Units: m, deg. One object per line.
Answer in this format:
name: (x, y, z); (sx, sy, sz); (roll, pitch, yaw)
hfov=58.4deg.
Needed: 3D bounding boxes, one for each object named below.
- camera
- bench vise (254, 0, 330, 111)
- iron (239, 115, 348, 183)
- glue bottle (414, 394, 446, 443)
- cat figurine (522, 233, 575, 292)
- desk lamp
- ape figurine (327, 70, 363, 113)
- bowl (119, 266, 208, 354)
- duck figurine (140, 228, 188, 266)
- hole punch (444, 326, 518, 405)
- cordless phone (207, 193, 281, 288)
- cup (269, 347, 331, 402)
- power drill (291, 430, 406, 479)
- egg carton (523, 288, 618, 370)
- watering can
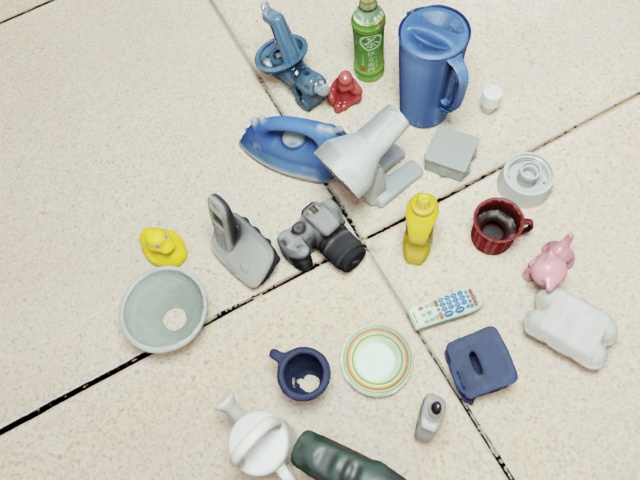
camera: (0.010, 0.004, 1.096); (0.143, 0.101, 0.136); (-41, 69, -12)
bench vise: (-0.054, -0.396, 1.211); (0.207, 0.220, 0.121); (26, 71, 16)
iron: (-0.060, -0.210, 1.173); (0.258, 0.141, 0.119); (12, 68, 10)
glue bottle: (0.180, 0.280, 0.920); (0.037, 0.173, 0.078); (17, 69, 13)
cat figurine: (0.420, 0.041, 1.033); (0.067, 0.118, 0.128); (35, 74, 18)
desk lamp: (0.097, -0.153, 1.095); (0.203, 0.214, 0.117); (-39, 68, -11)
ape figurine: (0.054, -0.331, 1.243); (0.077, 0.092, 0.076); (8, 67, 9)
bowl: (-0.284, 0.138, 1.078); (0.167, 0.075, 0.167); (-2, 66, 4)
duck figurine: (-0.319, 0.004, 1.134); (0.104, 0.086, 0.077); (33, 73, 18)
hole punch: (0.274, 0.216, 0.985); (0.101, 0.091, 0.108); (-18, 66, -3)
cordless phone: (-0.151, -0.002, 1.067); (0.147, 0.185, 0.094); (38, 75, 19)
cup: (-0.035, 0.235, 1.002); (0.117, 0.095, 0.092); (29, 72, 17)
power drill: (0.069, 0.367, 0.872); (0.229, 0.208, 0.076); (22, 70, 14)
egg carton: (0.440, 0.154, 1.009); (0.150, 0.069, 0.107); (30, 72, 17)
watering can: (-0.102, 0.321, 0.916); (0.172, 0.194, 0.101); (22, 70, 14)
